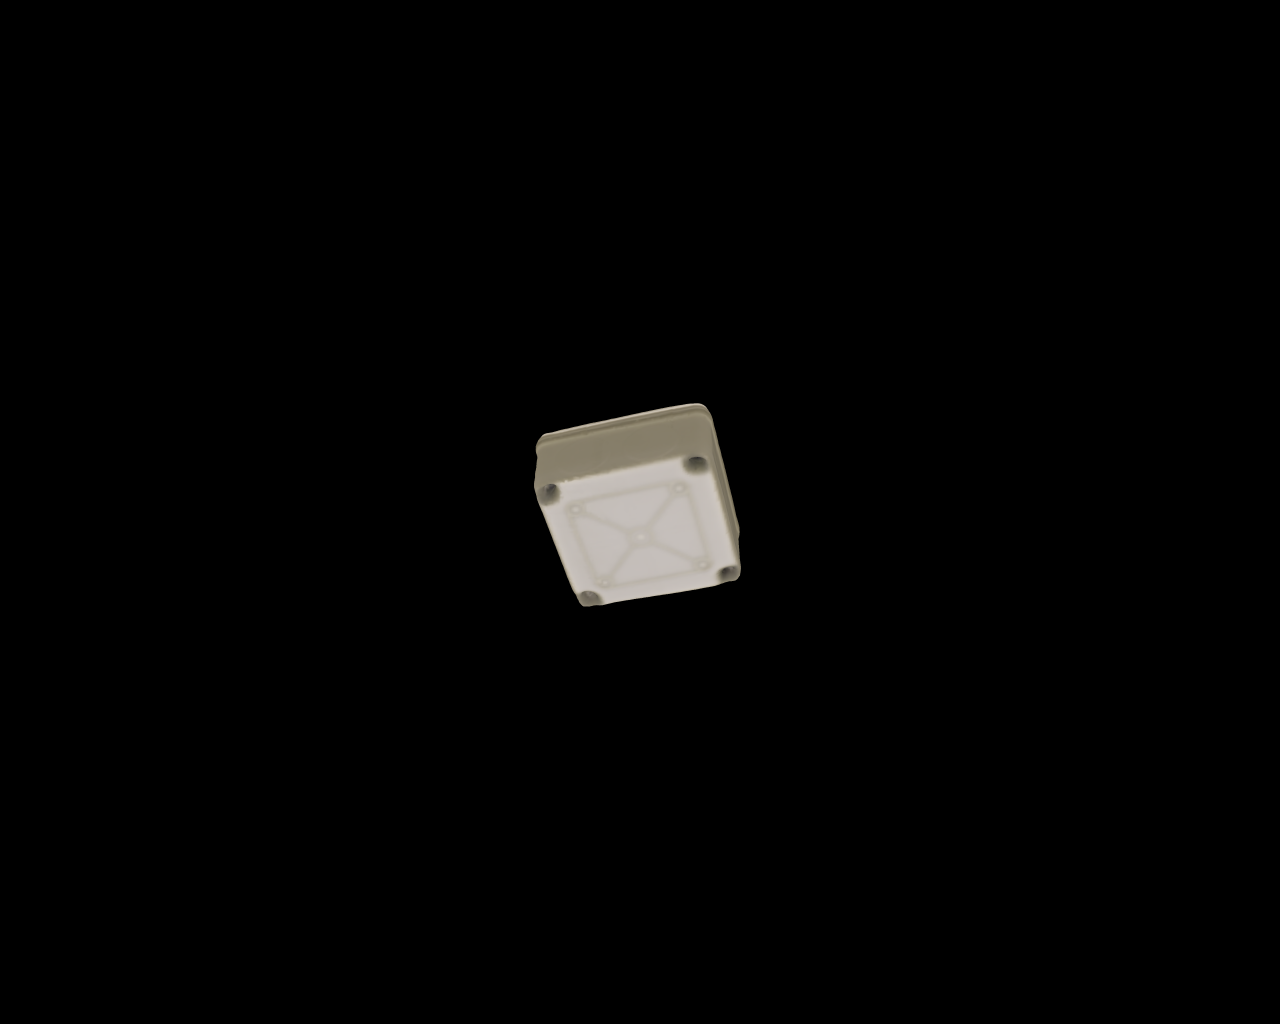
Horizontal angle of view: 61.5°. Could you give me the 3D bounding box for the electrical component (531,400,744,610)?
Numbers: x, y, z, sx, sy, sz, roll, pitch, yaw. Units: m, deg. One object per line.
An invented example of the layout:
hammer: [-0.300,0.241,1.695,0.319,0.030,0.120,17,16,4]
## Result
electrical component: [0.001,-0.003,0.650,0.109,0.108,0.056,-11,39,9]
